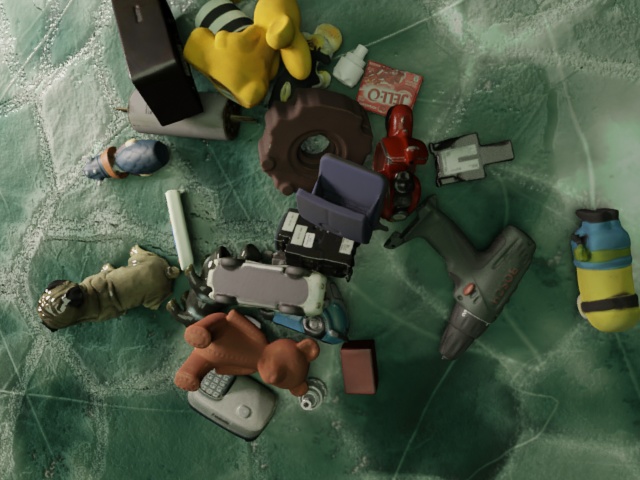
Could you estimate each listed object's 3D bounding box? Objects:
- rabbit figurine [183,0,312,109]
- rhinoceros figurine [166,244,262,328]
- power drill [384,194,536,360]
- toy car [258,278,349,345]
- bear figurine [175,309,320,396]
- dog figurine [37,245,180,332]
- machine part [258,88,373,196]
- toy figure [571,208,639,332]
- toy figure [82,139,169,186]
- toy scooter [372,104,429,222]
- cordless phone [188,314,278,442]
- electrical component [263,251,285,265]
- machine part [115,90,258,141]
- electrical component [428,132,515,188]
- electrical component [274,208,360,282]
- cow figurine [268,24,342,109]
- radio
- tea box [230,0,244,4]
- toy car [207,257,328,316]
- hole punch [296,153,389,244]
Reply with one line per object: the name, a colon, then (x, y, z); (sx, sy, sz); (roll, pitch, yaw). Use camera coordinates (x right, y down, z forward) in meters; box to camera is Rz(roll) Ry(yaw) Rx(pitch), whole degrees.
rabbit figurine: (-0.087, -0.283, 0.766); (0.163, 0.121, 0.173); (29, 81, 43)
rhinoceros figurine: (-0.175, 0.080, 0.916); (0.112, 0.073, 0.190); (40, 103, 6)
power drill: (0.200, 0.047, 0.829); (0.207, 0.086, 0.232); (40, 101, 6)
toy car: (-0.018, 0.105, 0.881); (0.162, 0.109, 0.103); (19, 78, 21)
bear figurine: (-0.109, 0.193, 0.853); (0.196, 0.132, 0.120); (23, 110, 9)
dog figurine: (-0.344, 0.086, 0.893); (0.172, 0.190, 0.121); (-29, 91, 12)
machine part: (-0.007, -0.142, 0.813); (0.179, 0.056, 0.179); (-5, 132, -6)
toy figure: (0.413, 0.044, 0.781); (0.082, 0.089, 0.180); (-5, 99, 20)
toy figure: (-0.339, -0.135, 0.932); (0.155, 0.058, 0.064); (-9, 89, 18)
toy scooter: (0.118, -0.101, 0.786); (0.075, 0.135, 0.183); (0, 112, -5)
cordless phone: (-0.127, 0.234, 0.931); (0.147, 0.088, 0.184); (28, 83, 7)
electrical component: (-0.053, 0.035, 0.889); (0.094, 0.063, 0.021); (9, 107, 12)
machine part: (-0.223, -0.208, 0.887); (0.243, 0.079, 0.079); (8, 99, 10)
electrical component: (0.229, -0.126, 0.818); (0.119, 0.048, 0.074); (-14, 95, 13)
electrical component: (-0.002, -0.003, 0.849); (0.134, 0.115, 0.058); (14, 144, 10)
cow figurine: (-0.026, -0.259, 0.829); (0.068, 0.098, 0.167); (28, 104, 11)
radio: (-0.249, -0.295, 0.814); (0.073, 0.131, 0.230); (-19, 65, -1)
tea box: (-0.102, -0.425, 0.824); (0.170, 0.098, 0.068); (-13, 95, 12)
toy car: (-0.085, 0.071, 0.824); (0.202, 0.056, 0.073); (6, 85, 24)
hole punch: (0.028, -0.044, 0.771); (0.142, 0.092, 0.115); (21, 141, 12)
